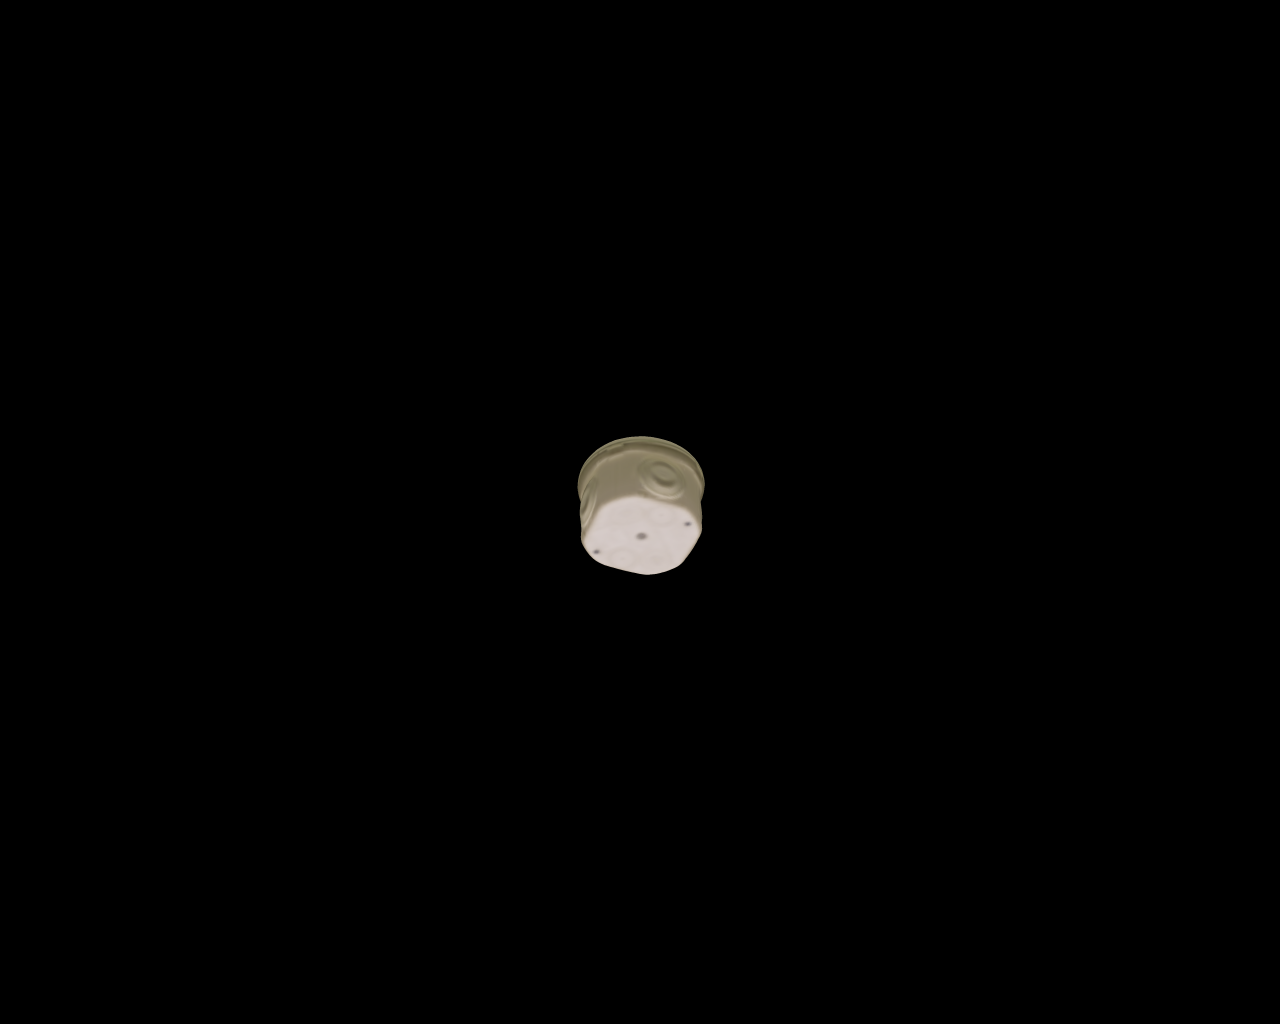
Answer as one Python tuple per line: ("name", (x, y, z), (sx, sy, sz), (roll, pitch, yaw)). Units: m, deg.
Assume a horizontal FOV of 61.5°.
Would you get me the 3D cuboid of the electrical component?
("electrical component", (0.001, -0.003, 0.650), (0.080, 0.051, 0.080), (0, -44, 0))
